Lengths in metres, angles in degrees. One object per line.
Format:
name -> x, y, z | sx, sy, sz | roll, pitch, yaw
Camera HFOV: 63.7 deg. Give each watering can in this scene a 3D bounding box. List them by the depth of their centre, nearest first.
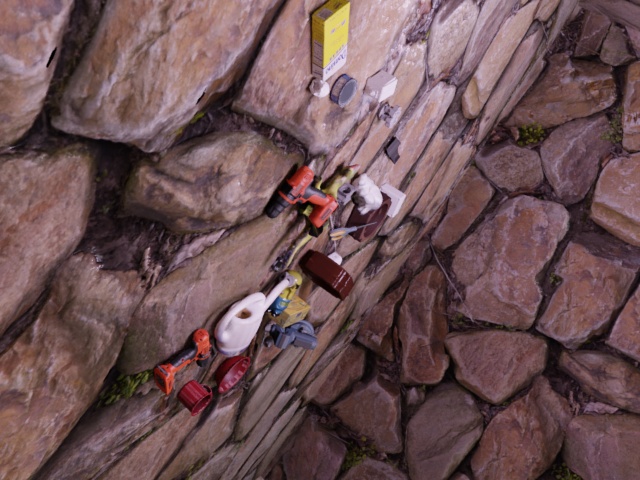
watering can -> -0.233, 0.258, 1.713 | 0.351, 0.105, 0.220 | -25, 145, -56

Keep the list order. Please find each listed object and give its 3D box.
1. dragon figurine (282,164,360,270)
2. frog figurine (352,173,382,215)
dragon figurine -> 0.005, -0.087, 1.724 | 0.407, 0.123, 0.243 | -57, 168, 11
frog figurine -> 0.178, -0.188, 1.933 | 0.141, 0.123, 0.155 | -81, 176, -49
